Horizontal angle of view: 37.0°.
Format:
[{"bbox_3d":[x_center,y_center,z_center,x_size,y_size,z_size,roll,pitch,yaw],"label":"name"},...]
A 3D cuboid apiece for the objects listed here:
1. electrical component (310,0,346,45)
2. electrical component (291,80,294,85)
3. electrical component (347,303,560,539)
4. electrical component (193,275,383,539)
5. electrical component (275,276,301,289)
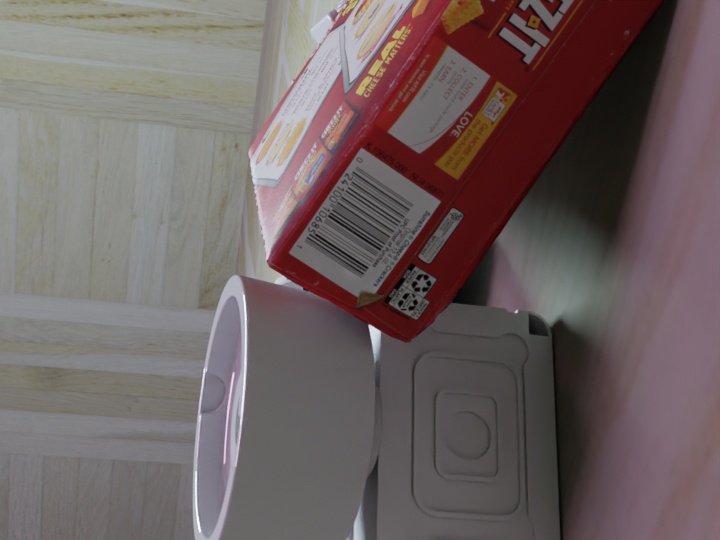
[{"bbox_3d":[0.020,-0.119,0.617,0.099,0.048,0.100,54,177,-11],"label":"electrical component"},{"bbox_3d":[-0.021,-0.116,0.886,0.113,0.078,0.057,-114,33,-71],"label":"electrical component"},{"bbox_3d":[0.036,0.075,0.452,0.057,0.078,0.113,125,149,-65],"label":"electrical component"},{"bbox_3d":[-0.026,0.059,0.416,0.108,0.060,0.108,-172,90,-75],"label":"electrical component"},{"bbox_3d":[-0.056,0.043,1.008,0.051,0.080,0.080,-101,18,-75],"label":"electrical component"}]
